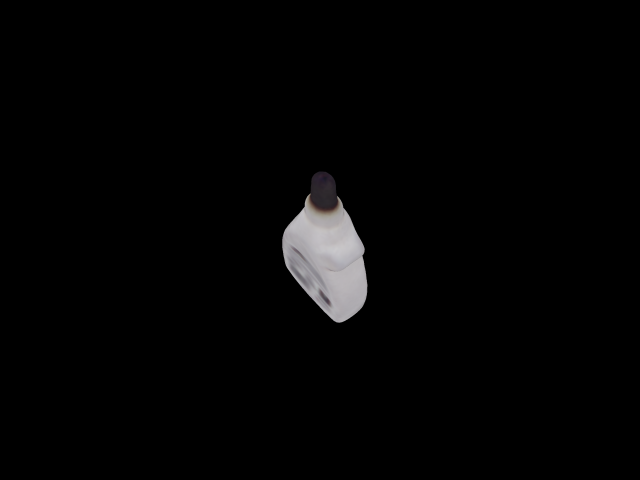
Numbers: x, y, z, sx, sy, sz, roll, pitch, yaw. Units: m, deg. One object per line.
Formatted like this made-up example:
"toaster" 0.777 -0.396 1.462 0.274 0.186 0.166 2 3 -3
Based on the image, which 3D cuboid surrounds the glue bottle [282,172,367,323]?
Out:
"glue bottle" 0.004 0.001 0.400 0.037 0.173 0.078 -36 71 -14
